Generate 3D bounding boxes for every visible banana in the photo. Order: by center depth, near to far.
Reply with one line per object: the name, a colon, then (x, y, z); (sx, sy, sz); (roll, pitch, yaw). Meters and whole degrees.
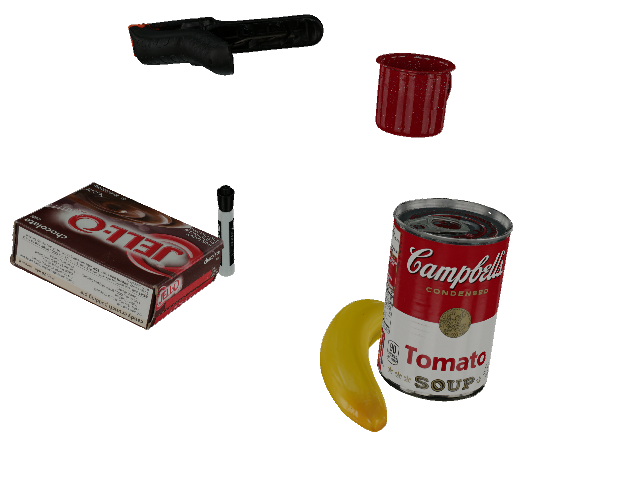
banana: (0.033, 0.086, 0.831); (0.070, 0.037, 0.197); (6, 22, 12)

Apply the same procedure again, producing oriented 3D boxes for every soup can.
soup can: (0.071, 0.034, 0.625); (0.068, 0.102, 0.068); (4, 21, -2)

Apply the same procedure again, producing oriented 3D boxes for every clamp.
clamp: (-0.085, -0.163, 0.867); (0.120, 0.039, 0.172); (-17, 25, -40)

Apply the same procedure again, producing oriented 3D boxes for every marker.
marker: (-0.104, -0.011, 1.172); (0.020, 0.121, 0.020); (2, 41, -2)

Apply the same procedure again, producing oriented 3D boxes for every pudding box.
pudding box: (-0.136, 0.008, 0.717); (0.113, 0.039, 0.089); (21, 26, 16)

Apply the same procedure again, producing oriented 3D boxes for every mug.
mug: (0.116, -0.174, 1.268); (0.093, 0.081, 0.117); (21, 28, 35)
